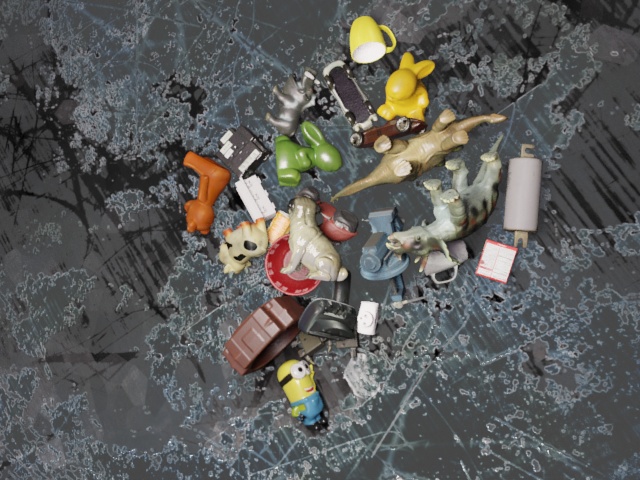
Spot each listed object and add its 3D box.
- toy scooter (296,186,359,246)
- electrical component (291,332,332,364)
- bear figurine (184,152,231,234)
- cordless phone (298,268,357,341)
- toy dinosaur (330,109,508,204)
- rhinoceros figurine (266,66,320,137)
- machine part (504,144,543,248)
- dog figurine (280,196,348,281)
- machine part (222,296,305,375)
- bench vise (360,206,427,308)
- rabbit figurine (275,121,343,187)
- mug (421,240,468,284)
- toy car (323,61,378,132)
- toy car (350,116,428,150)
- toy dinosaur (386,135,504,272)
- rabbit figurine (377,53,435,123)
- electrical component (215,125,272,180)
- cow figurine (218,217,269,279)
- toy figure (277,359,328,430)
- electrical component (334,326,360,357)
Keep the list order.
[{"bbox_3d":[0.002,-0.043,1.380,0.184,0.075,0.135,35,120,2],"label":"toy scooter"},{"bbox_3d":[-0.017,0.268,1.388,0.102,0.045,0.078,-42,49,7],"label":"electrical component"},{"bbox_3d":[-0.324,-0.121,1.461,0.132,0.120,0.195,31,101,19],"label":"bear figurine"},{"bbox_3d":[0.028,0.149,1.321,0.089,0.146,0.184,-14,63,48],"label":"cordless phone"},{"bbox_3d":[0.208,-0.188,1.266,0.472,0.198,0.105,-21,81,20],"label":"toy dinosaur"},{"bbox_3d":[-0.068,-0.369,1.421,0.112,0.073,0.190,24,94,17],"label":"rhinoceros figurine"},{"bbox_3d":[0.472,-0.103,1.249,0.079,0.079,0.243,4,89,16],"label":"machine part"},{"bbox_3d":[-0.005,-0.004,1.292,0.172,0.121,0.190,11,92,1],"label":"dog figurine"},{"bbox_3d":[-0.133,0.233,1.339,0.087,0.201,0.201,45,99,18],"label":"machine part"},{"bbox_3d":[0.167,0.049,1.298,0.129,0.224,0.240,-12,114,20],"label":"bench vise"},{"bbox_3d":[-0.028,-0.217,1.399,0.170,0.121,0.159,-4,79,-2],"label":"rabbit figurine"},{"bbox_3d":[0.301,0.046,1.289,0.107,0.080,0.109,-15,74,6],"label":"mug"},{"bbox_3d":[0.078,-0.372,1.390,0.073,0.056,0.201,-30,81,6],"label":"toy car"},{"bbox_3d":[0.165,-0.263,1.307,0.202,0.089,0.053,-11,83,42],"label":"toy car"},{"bbox_3d":[0.335,-0.077,1.234,0.131,0.405,0.191,23,139,47],"label":"toy dinosaur"},{"bbox_3d":[0.212,-0.361,1.290,0.122,0.173,0.162,30,99,19],"label":"rabbit figurine"},{"bbox_3d":[-0.215,-0.243,1.465,0.115,0.058,0.134,-44,76,8],"label":"electrical component"},{"bbox_3d":[-0.202,0.024,1.407,0.195,0.085,0.127,-21,84,48],"label":"cow figurine"},{"bbox_3d":[-0.048,0.393,1.369,0.089,0.082,0.180,-23,84,11],"label":"toy figure"},{"bbox_3d":[0.067,0.254,1.373,0.063,0.021,0.094,-9,83,16],"label":"electrical component"}]
